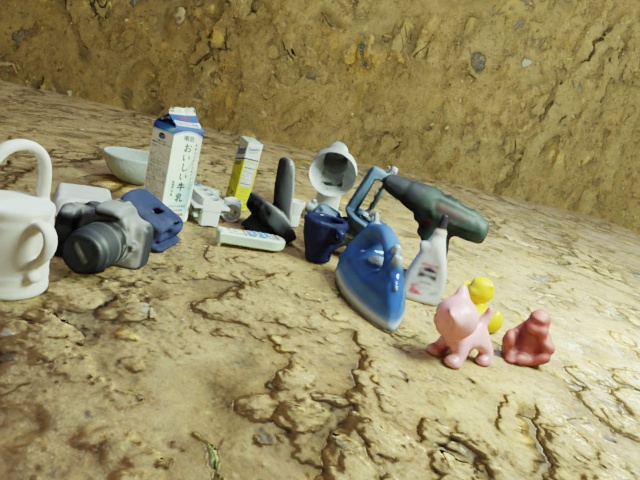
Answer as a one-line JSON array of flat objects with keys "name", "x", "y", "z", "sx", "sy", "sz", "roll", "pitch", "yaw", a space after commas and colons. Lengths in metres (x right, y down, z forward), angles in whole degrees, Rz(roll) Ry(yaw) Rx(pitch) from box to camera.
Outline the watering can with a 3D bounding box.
[{"name": "watering can", "x": -0.394, "y": -0.034, "z": 0.719, "sx": 0.172, "sy": 0.194, "sz": 0.101, "roll": 15, "pitch": 15, "yaw": 4}]

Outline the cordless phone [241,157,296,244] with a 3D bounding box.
[{"name": "cordless phone", "x": -0.098, "y": -0.096, "z": 1.248, "sx": 0.094, "sy": 0.185, "sz": 0.147, "roll": 3, "pitch": 18, "yaw": -35}]

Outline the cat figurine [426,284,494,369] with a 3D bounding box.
[{"name": "cat figurine", "x": 0.213, "y": 0.124, "z": 0.847, "sx": 0.128, "sy": 0.118, "sz": 0.067, "roll": 3, "pitch": 18, "yaw": -37}]

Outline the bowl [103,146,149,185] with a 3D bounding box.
[{"name": "bowl", "x": -0.464, "y": -0.181, "z": 1.447, "sx": 0.167, "sy": 0.075, "sz": 0.167, "roll": 13, "pitch": 15, "yaw": -3}]

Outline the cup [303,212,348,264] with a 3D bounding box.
[{"name": "cup", "x": 0.011, "y": 0.004, "z": 1.154, "sx": 0.092, "sy": 0.095, "sz": 0.117, "roll": 5, "pitch": 17, "yaw": -31}]

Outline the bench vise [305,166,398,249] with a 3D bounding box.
[{"name": "bench vise", "x": 0.075, "y": -0.064, "z": 1.219, "sx": 0.207, "sy": 0.220, "sz": 0.121, "roll": 13, "pitch": 15, "yaw": -5}]

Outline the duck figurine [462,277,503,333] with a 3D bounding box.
[{"name": "duck figurine", "x": 0.289, "y": 0.111, "z": 1.031, "sx": 0.078, "sy": 0.086, "sz": 0.104, "roll": 4, "pitch": 18, "yaw": -35}]

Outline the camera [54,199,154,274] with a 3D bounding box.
[{"name": "camera", "x": -0.340, "y": -0.009, "z": 0.863, "sx": 0.143, "sy": 0.101, "sz": 0.137, "roll": 15, "pitch": 15, "yaw": 2}]

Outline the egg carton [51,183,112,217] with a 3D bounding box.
[{"name": "egg carton", "x": -0.419, "y": -0.052, "z": 1.013, "sx": 0.107, "sy": 0.069, "sz": 0.150, "roll": 7, "pitch": 16, "yaw": -26}]

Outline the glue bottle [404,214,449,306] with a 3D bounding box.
[{"name": "glue bottle", "x": 0.209, "y": 0.034, "z": 1.071, "sx": 0.078, "sy": 0.173, "sz": 0.037, "roll": 15, "pitch": 15, "yaw": 3}]

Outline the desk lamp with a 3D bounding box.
[{"name": "desk lamp", "x": 0.026, "y": -0.148, "z": 1.503, "sx": 0.118, "sy": 0.213, "sz": 0.203, "roll": 13, "pitch": 15, "yaw": -1}]

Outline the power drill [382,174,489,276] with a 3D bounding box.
[{"name": "power drill", "x": 0.213, "y": -0.007, "z": 1.161, "sx": 0.229, "sy": 0.208, "sz": 0.076, "roll": 16, "pitch": 15, "yaw": 8}]

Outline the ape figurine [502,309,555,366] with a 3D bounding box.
[{"name": "ape figurine", "x": 0.337, "y": 0.152, "z": 0.909, "sx": 0.077, "sy": 0.092, "sz": 0.076, "roll": 23, "pitch": 17, "yaw": 33}]

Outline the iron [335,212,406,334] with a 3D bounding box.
[{"name": "iron", "x": 0.108, "y": 0.045, "z": 1.000, "sx": 0.119, "sy": 0.141, "sz": 0.258, "roll": 11, "pitch": 15, "yaw": -13}]

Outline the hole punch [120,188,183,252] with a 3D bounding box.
[{"name": "hole punch", "x": -0.301, "y": -0.038, "z": 1.028, "sx": 0.101, "sy": 0.091, "sz": 0.109, "roll": 15, "pitch": 15, "yaw": 4}]
